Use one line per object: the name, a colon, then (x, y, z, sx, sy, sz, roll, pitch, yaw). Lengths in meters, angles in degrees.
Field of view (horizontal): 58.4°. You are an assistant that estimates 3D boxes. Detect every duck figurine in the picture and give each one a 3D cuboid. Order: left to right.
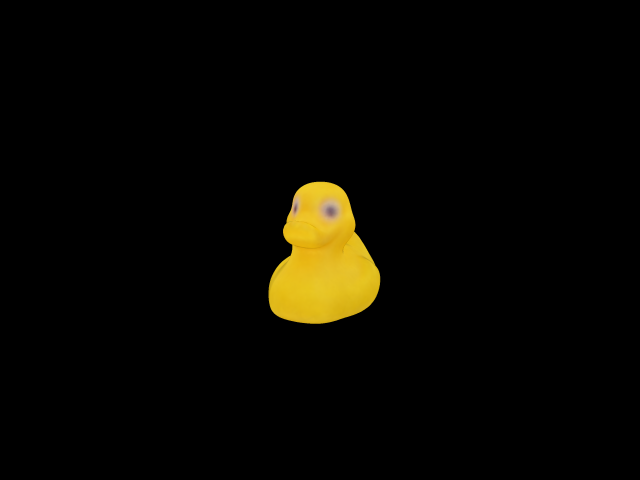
duck figurine: (0.004, 0.001, 0.400, 0.077, 0.086, 0.105, 6, 15, 23)
